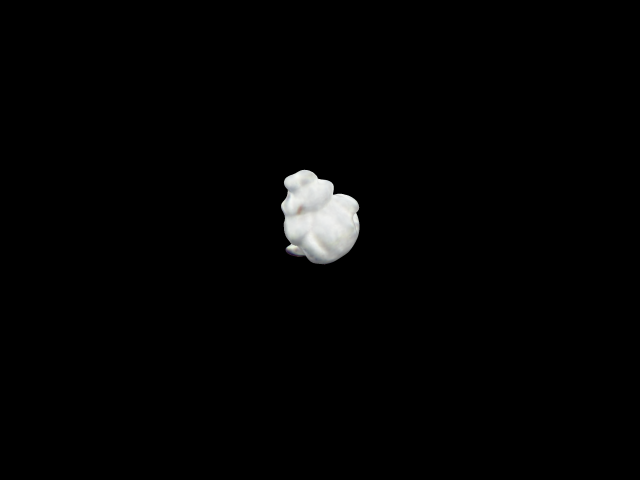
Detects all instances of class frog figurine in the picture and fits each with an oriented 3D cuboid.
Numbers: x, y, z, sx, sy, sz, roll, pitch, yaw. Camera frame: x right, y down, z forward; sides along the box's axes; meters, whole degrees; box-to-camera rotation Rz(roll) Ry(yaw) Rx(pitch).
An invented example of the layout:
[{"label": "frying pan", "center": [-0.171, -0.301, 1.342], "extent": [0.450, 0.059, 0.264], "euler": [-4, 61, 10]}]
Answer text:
[{"label": "frog figurine", "center": [0.003, -0.043, 0.850], "extent": [0.138, 0.155, 0.125], "euler": [-19, 47, -19]}]
